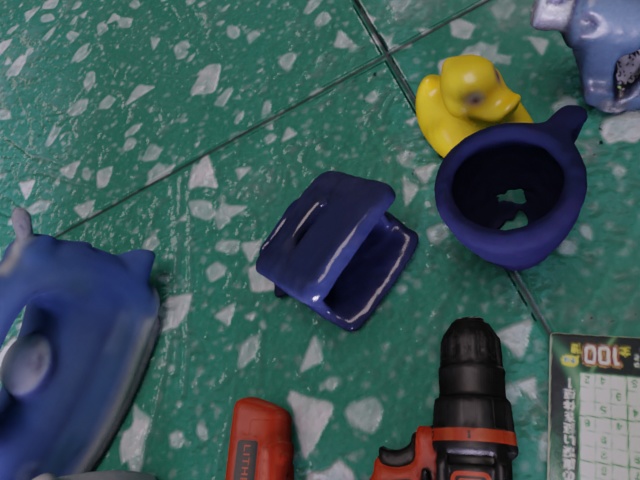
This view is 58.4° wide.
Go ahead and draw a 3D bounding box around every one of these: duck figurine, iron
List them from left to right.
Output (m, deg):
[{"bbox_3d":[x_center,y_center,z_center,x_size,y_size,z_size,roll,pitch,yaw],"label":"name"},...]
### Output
[{"bbox_3d":[-0.234,0.107,0.456,0.118,0.142,0.258,5,68,25],"label":"iron"},{"bbox_3d":[0.116,-0.110,0.448,0.077,0.086,0.104,-48,57,-5],"label":"duck figurine"}]

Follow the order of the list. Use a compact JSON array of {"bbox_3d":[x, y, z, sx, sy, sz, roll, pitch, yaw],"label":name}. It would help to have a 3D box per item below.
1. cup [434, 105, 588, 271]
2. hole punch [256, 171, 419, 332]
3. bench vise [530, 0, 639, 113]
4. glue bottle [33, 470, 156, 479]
[{"bbox_3d":[0.140,-0.028,0.393,0.118,0.095,0.091,-48,57,-5],"label":"cup"},{"bbox_3d":[0.004,0.002,0.438,0.100,0.091,0.109,30,80,31],"label":"hole punch"},{"bbox_3d":[0.241,-0.162,0.341,0.207,0.220,0.121,-17,60,15],"label":"bench vise"},{"bbox_3d":[-0.181,0.183,0.377,0.078,0.174,0.037,-44,57,-2],"label":"glue bottle"}]
